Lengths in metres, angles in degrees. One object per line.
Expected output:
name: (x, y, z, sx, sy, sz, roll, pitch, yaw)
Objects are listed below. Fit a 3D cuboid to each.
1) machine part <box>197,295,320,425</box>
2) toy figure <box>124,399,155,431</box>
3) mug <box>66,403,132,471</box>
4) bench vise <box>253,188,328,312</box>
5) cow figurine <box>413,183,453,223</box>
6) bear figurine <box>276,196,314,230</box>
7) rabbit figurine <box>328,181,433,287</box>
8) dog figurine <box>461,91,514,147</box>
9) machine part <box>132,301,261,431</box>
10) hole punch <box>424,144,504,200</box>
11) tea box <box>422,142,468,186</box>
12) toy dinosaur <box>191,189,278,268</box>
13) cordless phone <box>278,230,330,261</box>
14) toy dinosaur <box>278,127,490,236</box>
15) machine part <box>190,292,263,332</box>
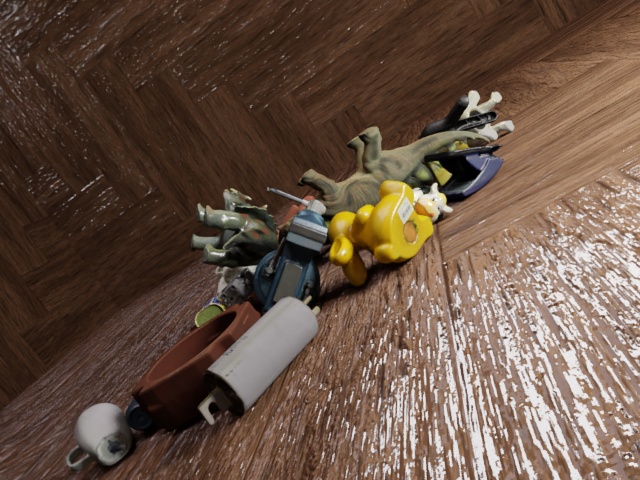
machine part: (-0.080, 0.157, 0.754, 0.079, 0.079, 0.243, -22, 15, 50)
toy figure: (-0.297, 0.281, 0.926, 0.154, 0.064, 0.057, -176, 104, -82)
mug: (-0.353, 0.321, 0.858, 0.109, 0.080, 0.107, -35, 17, -28)
bench vise: (-0.052, 0.040, 0.982, 0.129, 0.223, 0.240, 8, -12, -7)
cow figurine: (0.191, -0.063, 0.980, 0.098, 0.068, 0.167, -30, 10, -12)
bear figurine: (-0.078, -0.019, 1.502, 0.196, 0.120, 0.132, -37, 5, 16)
rabbit figurine: (0.080, -0.003, 0.903, 0.173, 0.121, 0.162, 5, 58, 44)
dog figurine: (0.333, -0.256, 1.281, 0.172, 0.121, 0.190, -6, -12, -32)
machine part: (-0.182, 0.199, 0.865, 0.201, 0.087, 0.201, -31, 11, 11)
hole punch: (0.274, -0.130, 1.014, 0.116, 0.092, 0.142, -14, 4, -16)
tea box: (0.277, -0.179, 1.235, 0.098, 0.068, 0.170, -31, 10, 2)
toy dinosaur: (-0.151, -0.005, 1.087, 0.192, 0.131, 0.405, 2, 14, -22)
cordless phone: (-0.003, -0.004, 1.248, 0.184, 0.089, 0.146, -21, -16, -13)
toy dinosaur: (0.122, -0.127, 1.110, 0.471, 0.198, 0.105, -33, 9, 3)
machine part: (-0.196, 0.166, 1.157, 0.179, 0.056, 0.179, -33, 11, 7)
